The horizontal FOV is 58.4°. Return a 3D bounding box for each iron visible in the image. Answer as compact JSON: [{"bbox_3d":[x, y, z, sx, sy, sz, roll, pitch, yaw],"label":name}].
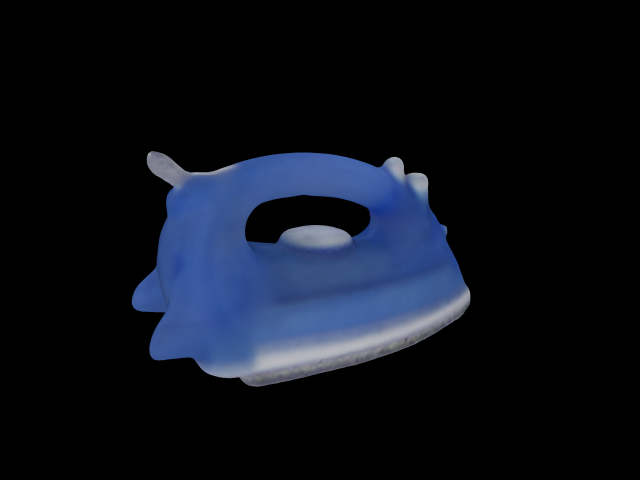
[{"bbox_3d":[0.004,0.001,0.400,0.259,0.141,0.118,-8,19,-24],"label":"iron"}]
